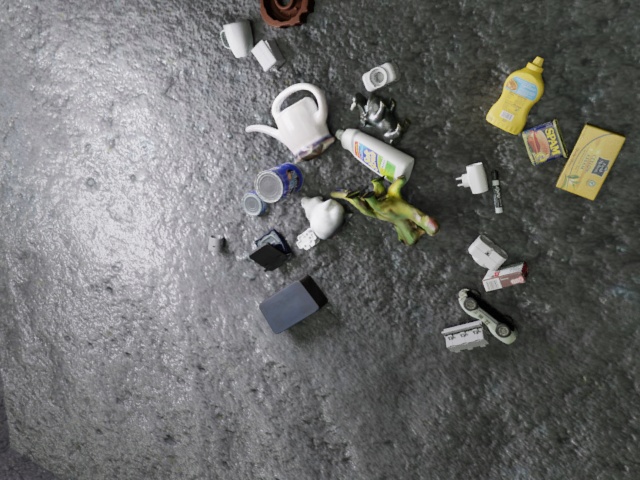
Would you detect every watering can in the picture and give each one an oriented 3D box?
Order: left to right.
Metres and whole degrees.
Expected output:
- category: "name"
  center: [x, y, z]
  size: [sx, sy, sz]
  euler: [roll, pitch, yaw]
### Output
- category: "watering can"
  center: [-0.087, -0.345, 1.614]
  size: [0.343, 0.105, 0.224]
  euler: [-25, 94, 44]

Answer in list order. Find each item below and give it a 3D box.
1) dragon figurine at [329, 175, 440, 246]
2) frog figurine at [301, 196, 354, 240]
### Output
- category: "dragon figurine"
  center: [0.200, -0.068, 1.522]
  size: [0.240, 0.124, 0.410]
  euler: [54, 159, -20]
- category: "frog figurine"
  center: [0.005, -0.082, 1.634]
  size: [0.159, 0.125, 0.134]
  euler: [37, 140, -1]
